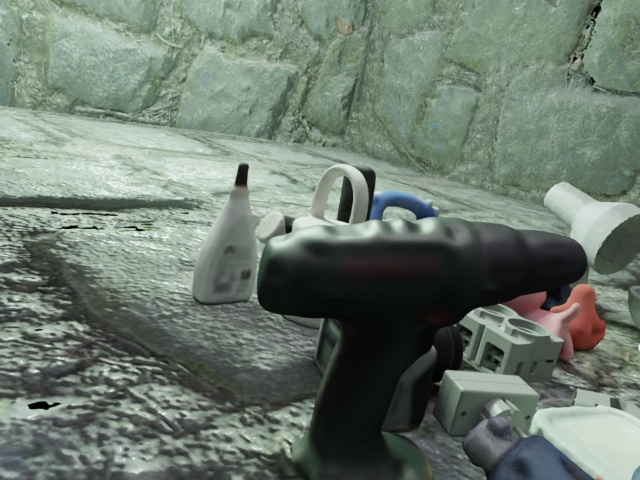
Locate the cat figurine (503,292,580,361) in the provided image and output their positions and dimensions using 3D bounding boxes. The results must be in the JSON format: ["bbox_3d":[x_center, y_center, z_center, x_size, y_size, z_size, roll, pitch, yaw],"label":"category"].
[{"bbox_3d":[0.289,0.088,0.776,0.067,0.118,0.127,0,18,-40],"label":"cat figurine"}]

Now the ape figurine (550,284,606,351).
[{"bbox_3d":[0.373,0.108,0.825,0.077,0.092,0.076,22,17,34],"label":"ape figurine"}]

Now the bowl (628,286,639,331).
[{"bbox_3d":[0.577,0.138,0.928,0.167,0.075,0.167,12,14,-3],"label":"bowl"}]

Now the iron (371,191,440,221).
[{"bbox_3d":[0.148,-0.025,1.054,0.259,0.141,0.118,3,16,-33],"label":"iron"}]

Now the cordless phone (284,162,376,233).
[{"bbox_3d":[0.014,-0.036,0.884,0.147,0.185,0.094,17,14,19],"label":"cordless phone"}]

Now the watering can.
[{"bbox_3d":[0.008,0.003,0.701,0.100,0.194,0.173,21,16,32],"label":"watering can"}]

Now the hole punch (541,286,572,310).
[{"bbox_3d":[0.355,0.076,0.940,0.101,0.091,0.108,-1,19,-44],"label":"hole punch"}]

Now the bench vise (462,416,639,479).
[{"bbox_3d":[0.177,0.132,0.282,0.207,0.220,0.122,16,14,15],"label":"bench vise"}]

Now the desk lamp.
[{"bbox_3d":[0.441,0.017,0.996,0.118,0.213,0.202,4,16,-31],"label":"desk lamp"}]

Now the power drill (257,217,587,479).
[{"bbox_3d":[0.061,0.079,0.415,0.230,0.208,0.075,10,14,-11],"label":"power drill"}]

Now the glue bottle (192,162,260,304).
[{"bbox_3d":[-0.105,-0.009,0.692,0.078,0.173,0.037,0,18,-41],"label":"glue bottle"}]

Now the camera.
[{"bbox_3d":[0.079,0.104,0.560,0.137,0.101,0.143,7,15,-22],"label":"camera"}]
